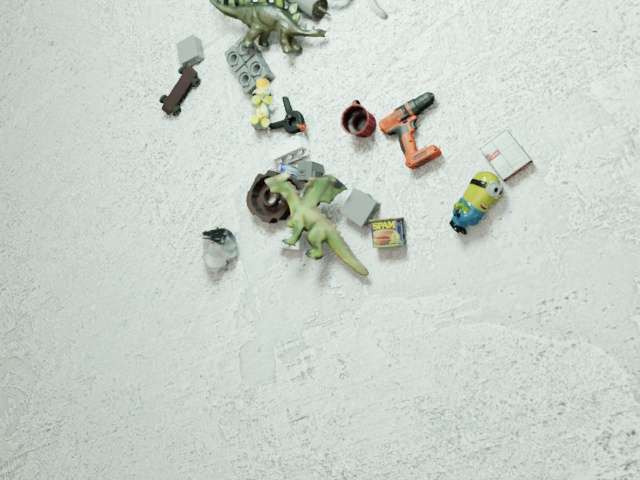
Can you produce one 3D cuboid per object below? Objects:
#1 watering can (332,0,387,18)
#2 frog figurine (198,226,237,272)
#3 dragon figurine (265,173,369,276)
[{"bbox_3d":[0.095,-0.846,1.613,0.349,0.104,0.223,29,96,10],"label":"watering can"},{"bbox_3d":[-0.350,0.039,1.794,0.138,0.125,0.156,12,129,20],"label":"frog figurine"},{"bbox_3d":[0.005,-0.079,1.562,0.412,0.124,0.239,26,114,16],"label":"dragon figurine"}]
